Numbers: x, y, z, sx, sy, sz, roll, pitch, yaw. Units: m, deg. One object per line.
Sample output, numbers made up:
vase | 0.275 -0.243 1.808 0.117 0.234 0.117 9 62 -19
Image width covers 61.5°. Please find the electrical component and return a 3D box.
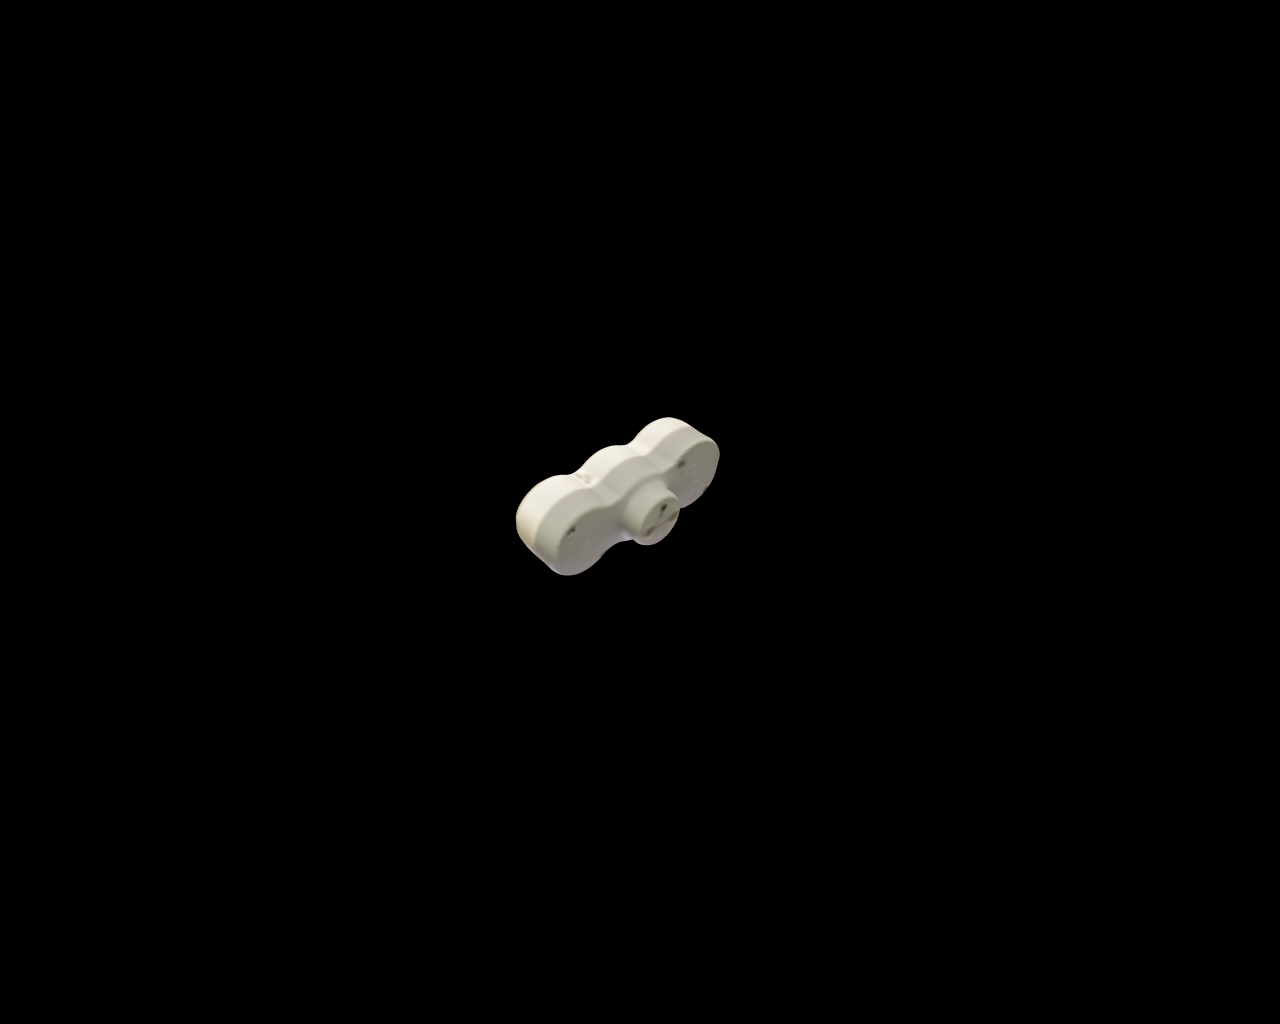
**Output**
electrical component | 0.001 -0.003 0.650 0.138 0.052 0.074 -31 51 -30
